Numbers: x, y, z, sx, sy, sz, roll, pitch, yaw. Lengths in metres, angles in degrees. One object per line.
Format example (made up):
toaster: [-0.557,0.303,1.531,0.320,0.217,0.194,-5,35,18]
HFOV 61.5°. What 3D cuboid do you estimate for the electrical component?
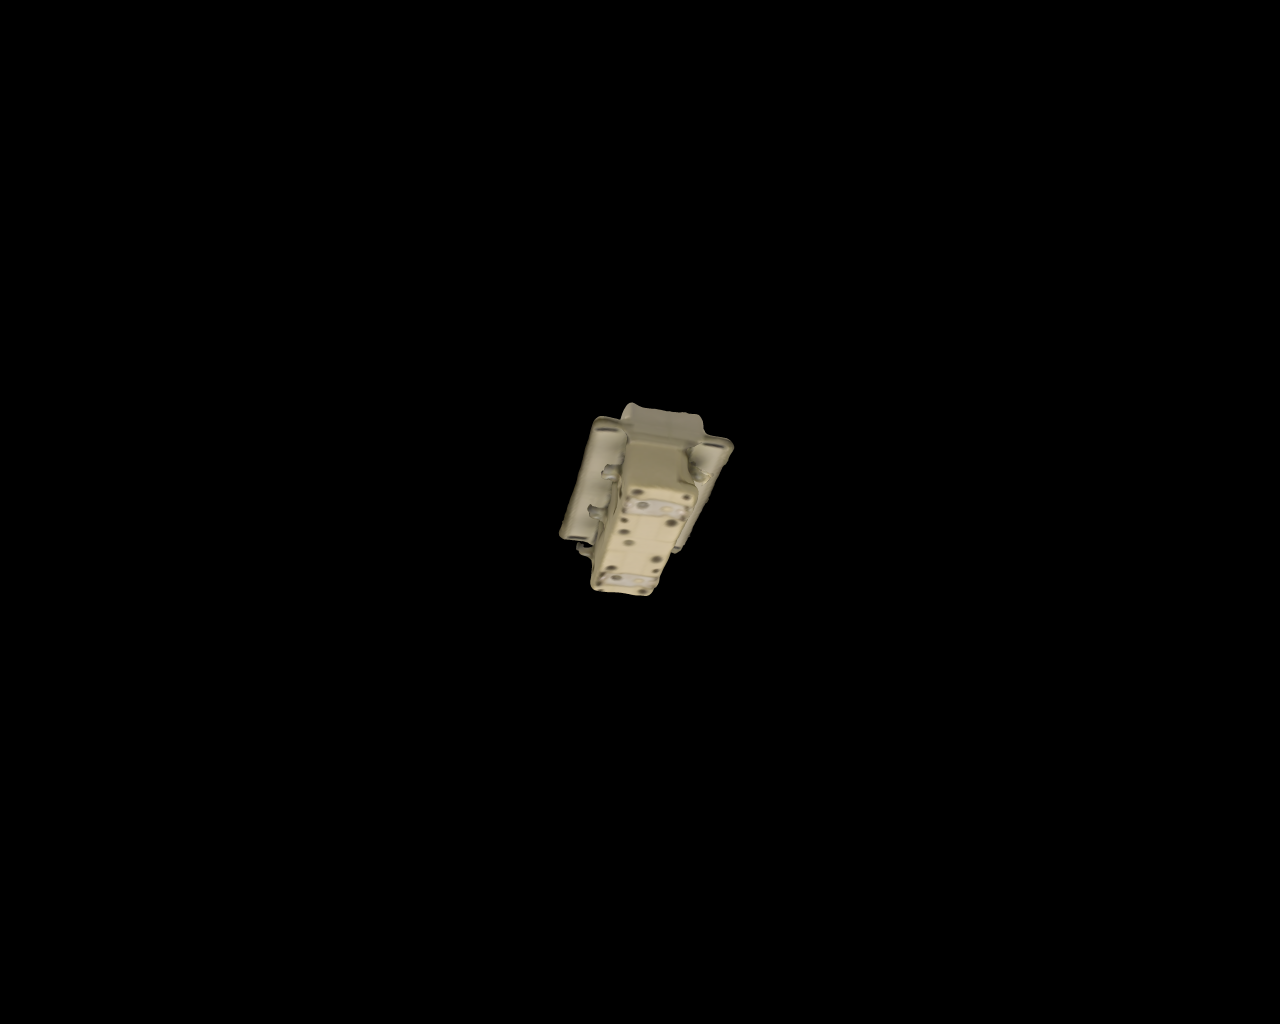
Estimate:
electrical component: [0.001,-0.003,0.650,0.079,0.063,0.121,8,-35,-11]
